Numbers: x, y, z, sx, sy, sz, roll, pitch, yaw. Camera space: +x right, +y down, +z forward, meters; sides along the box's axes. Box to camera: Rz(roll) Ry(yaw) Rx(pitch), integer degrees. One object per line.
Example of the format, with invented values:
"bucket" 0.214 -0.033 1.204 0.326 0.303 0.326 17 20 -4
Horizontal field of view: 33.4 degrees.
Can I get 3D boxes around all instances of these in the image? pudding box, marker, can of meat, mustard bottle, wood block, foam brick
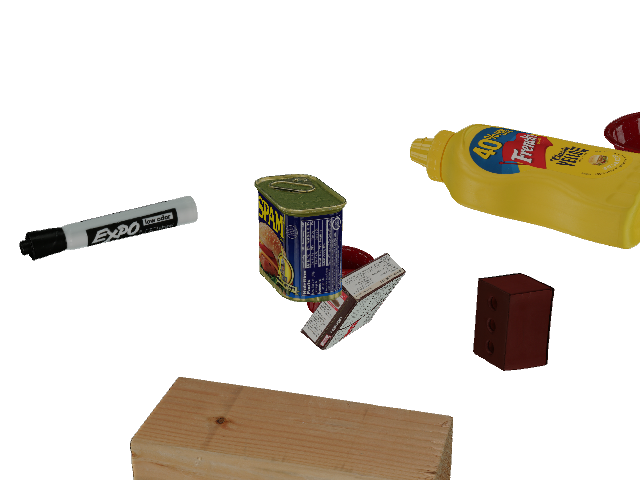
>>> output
"pudding box" 0.039 0.070 1.229 0.039 0.090 0.113 42 35 14
"marker" -0.141 -0.009 0.716 0.120 0.020 0.020 -14 6 -26
"can of meat" -0.018 -0.003 0.906 0.057 0.084 0.102 -7 21 -19
"mustard bottle" 0.156 -0.049 0.810 0.192 0.058 0.096 16 36 28
"wood block" -0.017 0.167 0.747 0.206 0.090 0.090 6 26 15
"foam brick" 0.180 0.076 0.998 0.051 0.078 0.053 -7 18 -26

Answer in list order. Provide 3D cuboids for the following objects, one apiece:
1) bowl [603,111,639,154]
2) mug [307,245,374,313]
"bowl" 0.342 -0.076 0.972 0.162 0.055 0.162 -5 22 2
"mug" 0.035 0.064 1.491 0.117 0.081 0.093 18 24 26
